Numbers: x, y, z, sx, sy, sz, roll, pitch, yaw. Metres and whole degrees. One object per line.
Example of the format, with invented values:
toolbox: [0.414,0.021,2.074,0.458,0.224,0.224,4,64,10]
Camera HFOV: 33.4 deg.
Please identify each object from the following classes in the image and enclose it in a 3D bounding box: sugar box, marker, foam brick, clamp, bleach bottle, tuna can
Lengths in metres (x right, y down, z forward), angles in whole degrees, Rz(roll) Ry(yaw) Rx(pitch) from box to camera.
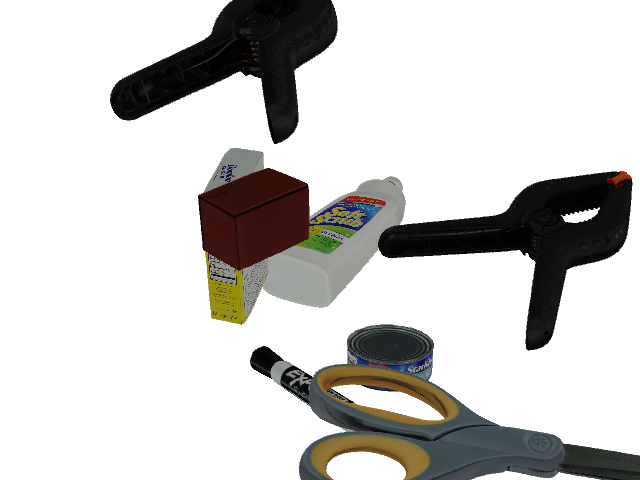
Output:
sugar box: [-0.091,-0.003,1.145,0.048,0.176,0.093,9,43,13]
marker: [-0.009,0.100,0.722,0.020,0.020,0.121,0,17,-39]
foam brick: [-0.054,-0.019,0.879,0.078,0.051,0.053,-25,35,-34]
clamp: [-0.033,-0.114,0.650,0.120,0.039,0.171,23,52,26]
bleach bottle: [0.029,-0.013,1.321,0.103,0.068,0.250,14,36,25]
clamp: [0.173,0.003,0.813,0.209,0.036,0.165,-22,41,-24]
tuna can: [0.068,0.116,1.053,0.086,0.034,0.086,0,20,0]

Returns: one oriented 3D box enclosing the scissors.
scissors: [0.079,0.099,0.449,0.202,0.016,0.096,16,34,23]
